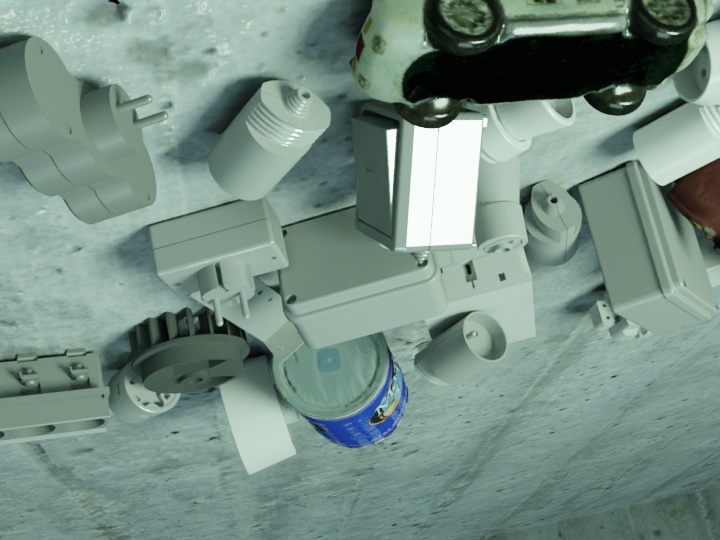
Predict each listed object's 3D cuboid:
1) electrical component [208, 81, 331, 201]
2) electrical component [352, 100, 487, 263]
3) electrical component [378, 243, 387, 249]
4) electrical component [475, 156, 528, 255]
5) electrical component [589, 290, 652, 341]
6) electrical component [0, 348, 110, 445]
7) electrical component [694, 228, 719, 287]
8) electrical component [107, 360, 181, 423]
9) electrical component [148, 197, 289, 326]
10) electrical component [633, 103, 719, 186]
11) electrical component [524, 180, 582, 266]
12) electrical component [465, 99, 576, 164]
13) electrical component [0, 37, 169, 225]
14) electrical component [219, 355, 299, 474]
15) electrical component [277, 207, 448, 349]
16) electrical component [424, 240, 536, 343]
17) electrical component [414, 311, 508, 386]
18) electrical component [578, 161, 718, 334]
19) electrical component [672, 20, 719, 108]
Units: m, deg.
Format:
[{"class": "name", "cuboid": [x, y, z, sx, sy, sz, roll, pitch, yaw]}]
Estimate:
[{"class": "electrical component", "cuboid": [-0.050, -0.077, 0.609, 0.043, 0.043, 0.081, 2, 154, -34]}, {"class": "electrical component", "cuboid": [0.030, -0.050, 0.636, 0.061, 0.096, 0.062, -3, -163, -23]}, {"class": "electrical component", "cuboid": [0.028, -0.047, 0.711, 0.045, 0.055, 0.045, -11, 158, -5]}, {"class": "electrical component", "cuboid": [0.093, -0.044, 0.739, 0.044, 0.065, 0.044, -7, 161, -2]}, {"class": "electrical component", "cuboid": [0.272, 0.034, 1.048, 0.078, 0.058, 0.057, -7, 160, -16]}, {"class": "electrical component", "cuboid": [-0.277, 0.108, 0.904, 0.121, 0.063, 0.078, -5, 157, -20]}, {"class": "electrical component", "cuboid": [0.289, -0.015, 0.942, 0.096, 0.061, 0.061, -19, 159, -7]}, {"class": "electrical component", "cuboid": [-0.196, 0.107, 0.964, 0.055, 0.055, 0.047, 5, 156, -37]}, {"class": "electrical component", "cuboid": [-0.093, 0.001, 0.732, 0.083, 0.075, 0.047, -15, 158, 4]}, {"class": "electrical component", "cuboid": [0.232, -0.094, 0.730, 0.081, 0.043, 0.043, -29, 153, 34]}, {"class": "electrical component", "cuboid": [0.147, -0.037, 0.821, 0.043, 0.043, 0.081, -14, 158, 3]}, {"class": "electrical component", "cuboid": [0.095, -0.095, 0.649, 0.055, 0.045, 0.045, -29, 153, 35]}, {"class": "electrical component", "cuboid": [-0.137, -0.073, 0.557, 0.074, 0.052, 0.138, -17, 158, 10]}, {"class": "electrical component", "cuboid": [-0.092, 0.132, 1.018, 0.060, 0.108, 0.108, -18, 159, -4]}, {"class": "electrical component", "cuboid": [0.000, 0.000, 0.772, 0.113, 0.078, 0.057, -16, 144, 7]}, {"class": "electrical component", "cuboid": [0.094, 0.017, 0.897, 0.089, 0.061, 0.150, -15, 158, 5]}, {"class": "electrical component", "cuboid": [0.078, 0.069, 0.869, 0.043, 0.043, 0.081, 2, 154, -33]}, {"class": "electrical component", "cuboid": [0.224, -0.015, 0.833, 0.056, 0.108, 0.109, -22, 157, 27]}, {"class": "electrical component", "cuboid": [0.238, -0.133, 0.636, 0.077, 0.044, 0.079, -7, 157, -15]}]
